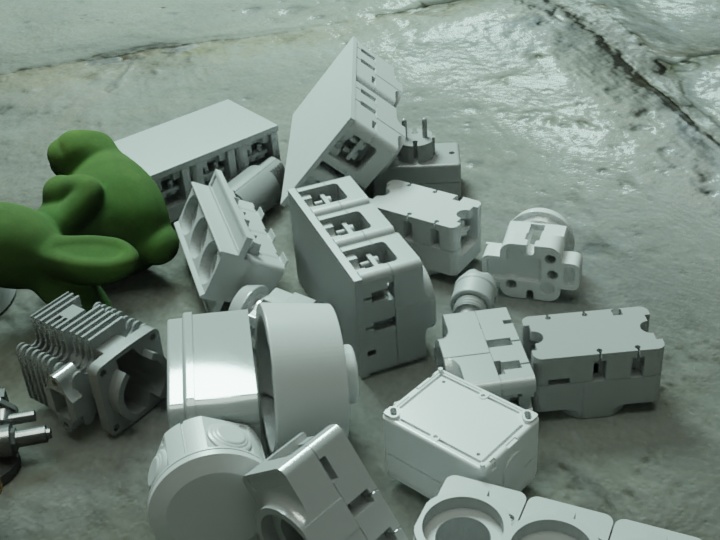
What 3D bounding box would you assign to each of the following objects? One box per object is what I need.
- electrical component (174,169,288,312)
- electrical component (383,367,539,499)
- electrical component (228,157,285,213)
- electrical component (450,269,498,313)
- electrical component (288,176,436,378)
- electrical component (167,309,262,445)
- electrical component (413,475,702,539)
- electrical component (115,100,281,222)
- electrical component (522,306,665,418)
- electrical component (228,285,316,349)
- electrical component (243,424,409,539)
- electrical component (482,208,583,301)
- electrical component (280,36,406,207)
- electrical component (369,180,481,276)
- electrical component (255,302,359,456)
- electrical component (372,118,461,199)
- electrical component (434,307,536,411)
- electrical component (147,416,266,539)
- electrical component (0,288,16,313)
[{"bbox_3d":[-0.109,-0.020,0.904,0.063,0.078,0.121,15,24,-28],"label":"electrical component"},{"bbox_3d":[0.059,0.113,0.692,0.096,0.061,0.062,24,42,35],"label":"electrical component"},{"bbox_3d":[-0.098,-0.075,1.010,0.043,0.043,0.081,15,38,26],"label":"electrical component"},{"bbox_3d":[0.087,0.028,0.841,0.035,0.035,0.061,6,37,15],"label":"electrical component"},{"bbox_3d":[0.000,0.000,0.844,0.062,0.089,0.150,-15,35,-16],"label":"electrical component"},{"bbox_3d":[-0.100,0.087,0.735,0.057,0.078,0.113,-5,33,-7],"label":"electrical component"},{"bbox_3d":[0.104,0.175,0.591,0.150,0.061,0.089,11,36,22],"label":"electrical component"},{"bbox_3d":[-0.162,-0.101,1.041,0.150,0.061,0.089,-27,39,-30],"label":"electrical component"},{"bbox_3d":[0.162,0.066,0.756,0.089,0.055,0.050,-5,33,-1],"label":"electrical component"},{"bbox_3d":[-0.069,0.040,0.833,0.055,0.048,0.066,20,40,21],"label":"electrical component"},{"bbox_3d":[-0.022,0.144,0.622,0.056,0.089,0.050,-34,5,-37],"label":"electrical component"},{"bbox_3d":[0.144,-0.014,0.879,0.078,0.058,0.057,7,38,17],"label":"electrical component"},{"bbox_3d":[-0.014,-0.129,1.014,0.060,0.105,0.186,32,28,-19],"label":"electrical component"},{"bbox_3d":[0.054,-0.033,0.918,0.089,0.055,0.050,17,39,29],"label":"electrical component"},{"bbox_3d":[-0.034,0.073,0.726,0.060,0.108,0.108,-5,33,-11],"label":"electrical component"},{"bbox_3d":[0.053,-0.109,1.015,0.083,0.075,0.047,-2,33,3],"label":"electrical component"},{"bbox_3d":[0.085,0.072,0.760,0.056,0.050,0.089,-7,33,-4],"label":"electrical component"},{"bbox_3d":[-0.091,0.134,0.662,0.080,0.080,0.051,-11,29,-10],"label":"electrical component"},{"bbox_3d":[-0.353,0.002,0.907,0.108,0.060,0.108,-3,34,2],"label":"electrical component"}]
